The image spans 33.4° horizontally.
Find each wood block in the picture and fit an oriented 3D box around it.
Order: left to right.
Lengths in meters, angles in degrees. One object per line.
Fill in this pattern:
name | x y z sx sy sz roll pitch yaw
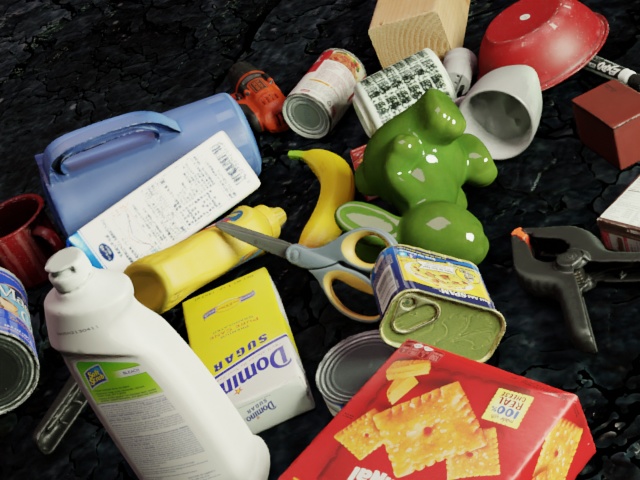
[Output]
wood block | 0.131 -0.291 1.361 0.091 0.090 0.206 -11 35 22

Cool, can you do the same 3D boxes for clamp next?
clamp | -0.217 0.120 1.056 0.164 0.036 0.210 -29 31 -7
clamp | 0.213 0.034 0.898 0.120 0.039 0.172 -34 28 -23

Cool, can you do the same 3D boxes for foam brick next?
foam brick | 0.291 -0.114 1.043 0.053 0.051 0.078 -26 33 -5

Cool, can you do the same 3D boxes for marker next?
marker | 0.317 -0.181 1.151 0.020 0.020 0.121 -31 34 -10

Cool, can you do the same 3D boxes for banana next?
banana | 0.006 -0.046 1.147 0.070 0.037 0.198 -22 33 11

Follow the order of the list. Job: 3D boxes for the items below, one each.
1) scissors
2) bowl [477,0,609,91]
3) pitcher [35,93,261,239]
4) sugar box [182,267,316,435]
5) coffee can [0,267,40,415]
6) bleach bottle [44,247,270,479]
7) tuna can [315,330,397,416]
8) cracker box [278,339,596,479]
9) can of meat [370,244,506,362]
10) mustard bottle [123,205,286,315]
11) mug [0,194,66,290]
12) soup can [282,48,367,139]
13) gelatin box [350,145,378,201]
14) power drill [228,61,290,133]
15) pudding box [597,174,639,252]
scissors | -0.007 0.001 1.002 0.202 0.016 0.096 36 107 22
bowl | 0.242 -0.231 1.214 0.162 0.055 0.162 -26 31 16
pitcher | -0.197 -0.085 1.226 0.242 0.145 0.149 -24 13 -10
sugar box | -0.069 0.103 0.977 0.093 0.048 0.176 -25 32 1
coffee can | -0.350 0.102 1.107 0.102 0.103 0.140 -28 33 -5
bleach bottle | -0.131 0.107 0.821 0.103 0.250 0.068 -15 34 14
tuna can | 0.042 0.117 0.896 0.086 0.033 0.086 -17 33 11
cracker box | 0.066 0.178 0.759 0.164 0.072 0.213 16 51 46
can of meat | 0.096 0.052 0.900 0.102 0.057 0.084 15 27 -14
mustard bottle | -0.107 0.011 1.094 0.191 0.058 0.096 -30 1 -37
mug | -0.340 0.006 1.255 0.117 0.081 0.093 3 42 36
soup can | 0.006 -0.179 1.304 0.069 0.068 0.102 2 42 35
gelatin box | 0.082 -0.086 1.158 0.089 0.030 0.073 -21 33 6
power drill | -0.139 -0.160 1.381 0.187 0.057 0.185 -29 33 -7
pudding box | 0.309 -0.028 0.923 0.113 0.039 0.090 -40 35 -25
